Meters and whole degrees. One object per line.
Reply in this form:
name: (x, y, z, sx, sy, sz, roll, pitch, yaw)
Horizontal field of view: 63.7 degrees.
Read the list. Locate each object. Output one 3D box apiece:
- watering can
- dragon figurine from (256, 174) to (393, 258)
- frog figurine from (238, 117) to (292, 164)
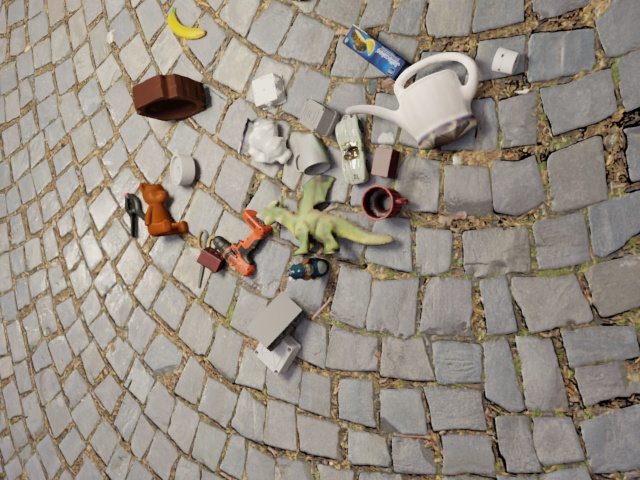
watering can: (0.248, -0.329, 1.309, 0.345, 0.104, 0.226, -24, 79, 22)
dragon figurine: (0.004, -0.074, 1.474, 0.409, 0.121, 0.245, -9, 78, 22)
frog figurine: (-0.160, -0.299, 1.579, 0.159, 0.123, 0.137, 18, 93, -7)
